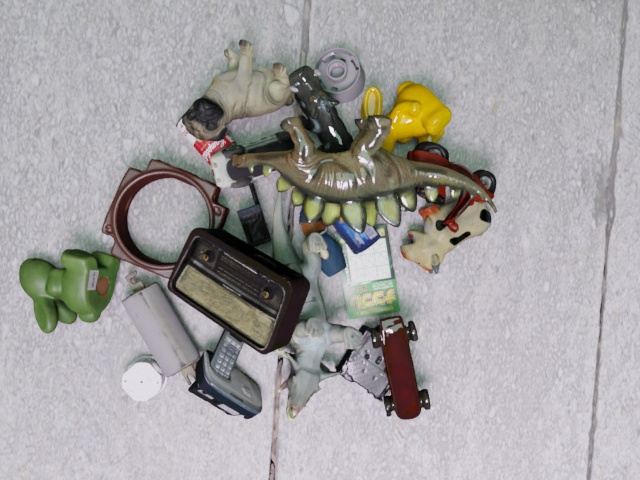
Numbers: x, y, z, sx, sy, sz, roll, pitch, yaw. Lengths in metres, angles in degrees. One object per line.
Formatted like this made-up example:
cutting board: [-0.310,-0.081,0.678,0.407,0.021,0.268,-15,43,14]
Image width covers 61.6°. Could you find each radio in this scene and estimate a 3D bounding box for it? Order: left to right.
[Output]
radio: [-0.137,0.078,0.909,0.230,0.073,0.131,29,101,20]

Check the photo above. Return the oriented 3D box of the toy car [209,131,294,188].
toy car: [-0.111,-0.155,1.020,0.202,0.056,0.073,-24,112,-29]

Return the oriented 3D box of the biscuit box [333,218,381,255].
biscuit box: [0.035,-0.066,1.046,0.059,0.063,0.202,-36,88,-5]

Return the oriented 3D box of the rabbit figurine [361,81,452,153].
rabbit figurine: [0.143,-0.223,1.035,0.173,0.122,0.162,-40,89,-2]

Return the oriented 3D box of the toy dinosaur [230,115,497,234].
toy dinosaur: [0.074,-0.116,0.937,0.472,0.105,0.198,1,101,5]

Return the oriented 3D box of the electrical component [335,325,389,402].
electrical component: [0.111,0.233,1.065,0.115,0.058,0.134,33,88,-6]

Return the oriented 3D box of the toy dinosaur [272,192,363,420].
toy dinosaur: [-0.040,0.118,1.014,0.131,0.192,0.405,-4,71,-32]

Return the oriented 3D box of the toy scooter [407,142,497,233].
toy scooter: [0.232,-0.092,0.996,0.184,0.075,0.135,25,77,-6]

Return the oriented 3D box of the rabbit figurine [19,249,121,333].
rabbit figurine: [-0.480,0.087,1.008,0.170,0.121,0.159,7,97,13]

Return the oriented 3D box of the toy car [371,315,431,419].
toy car: [0.151,0.239,1.013,0.089,0.053,0.202,-12,95,5]

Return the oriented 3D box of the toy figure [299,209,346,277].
toy figure: [-0.001,-0.004,1.051,0.058,0.064,0.154,-27,89,-14]

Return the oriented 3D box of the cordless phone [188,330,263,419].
cordless phone: [-0.155,0.232,1.035,0.146,0.089,0.184,41,52,-28]

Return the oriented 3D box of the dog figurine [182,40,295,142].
dog figurine: [-0.146,-0.244,1.000,0.172,0.121,0.190,28,80,-19]

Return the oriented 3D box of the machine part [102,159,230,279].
machine part: [-0.290,-0.038,1.019,0.201,0.087,0.201,24,90,-5]

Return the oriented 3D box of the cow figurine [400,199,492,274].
cow figurine: [0.248,-0.013,1.065,0.195,0.085,0.127,-25,86,-5]

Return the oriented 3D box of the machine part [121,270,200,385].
machine part: [-0.303,0.170,1.023,0.079,0.079,0.243,-31,93,-4]

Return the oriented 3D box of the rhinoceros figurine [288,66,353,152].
rhinoceros figurine: [0.001,-0.235,1.018,0.073,0.112,0.190,-32,111,-2]

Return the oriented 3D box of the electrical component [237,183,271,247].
electrical component: [-0.132,-0.047,1.036,0.048,0.075,0.119,-19,95,-5]
